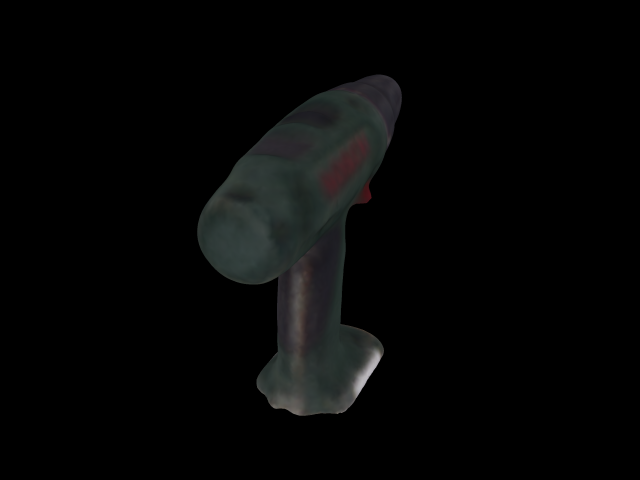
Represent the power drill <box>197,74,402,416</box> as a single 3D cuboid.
[{"bbox_3d":[0.004,0.001,0.400,0.075,0.208,0.230,9,24,22],"label":"power drill"}]
